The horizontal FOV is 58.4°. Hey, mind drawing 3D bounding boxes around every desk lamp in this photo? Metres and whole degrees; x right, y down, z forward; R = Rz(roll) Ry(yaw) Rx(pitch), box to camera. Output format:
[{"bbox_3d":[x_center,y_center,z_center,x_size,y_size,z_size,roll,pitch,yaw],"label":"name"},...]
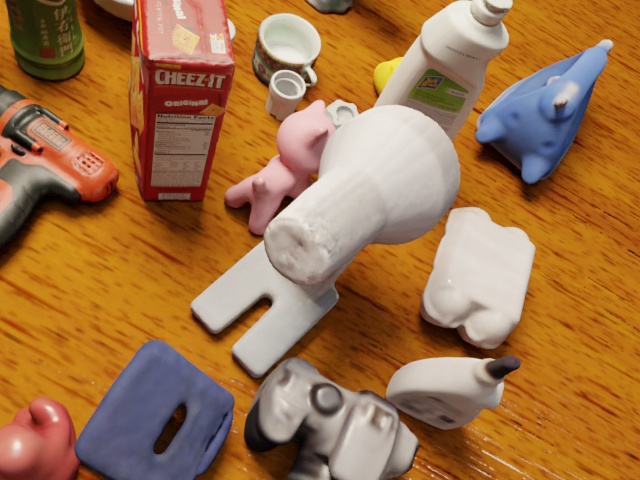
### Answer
[{"bbox_3d":[0.005,0.002,0.500,0.118,0.213,0.204,44,60,5],"label":"desk lamp"}]

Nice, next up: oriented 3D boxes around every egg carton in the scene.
[{"bbox_3d":[0.170,0.039,0.621,0.107,0.069,0.150,26,60,-5],"label":"egg carton"}]

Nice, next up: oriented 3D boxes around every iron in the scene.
[{"bbox_3d":[0.314,-0.193,0.738,0.118,0.141,0.259,42,60,4],"label":"iron"}]

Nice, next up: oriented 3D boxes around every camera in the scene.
[{"bbox_3d":[-0.001,0.188,0.475,0.143,0.100,0.137,31,60,-3],"label":"camera"}]

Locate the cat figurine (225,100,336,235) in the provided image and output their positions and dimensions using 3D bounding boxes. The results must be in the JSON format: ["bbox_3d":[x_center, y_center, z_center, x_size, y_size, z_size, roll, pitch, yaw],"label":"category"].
[{"bbox_3d":[-0.030,-0.081,0.583,0.067,0.117,0.128,43,60,5],"label":"cat figurine"}]

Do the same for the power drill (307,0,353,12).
[{"bbox_3d":[0.019,-0.397,0.696,0.229,0.208,0.076,41,60,4],"label":"power drill"}]

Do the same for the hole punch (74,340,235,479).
[{"bbox_3d":[-0.125,0.147,0.458,0.101,0.091,0.109,31,60,-2],"label":"hole punch"}]

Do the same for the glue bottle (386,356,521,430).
[{"bbox_3d":[0.123,0.128,0.504,0.078,0.173,0.037,29,60,-3],"label":"glue bottle"}]

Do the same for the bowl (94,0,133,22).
[{"bbox_3d":[-0.201,-0.304,0.656,0.168,0.074,0.167,8,64,-15],"label":"bowl"}]

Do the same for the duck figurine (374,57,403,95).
[{"bbox_3d":[0.125,-0.213,0.716,0.105,0.086,0.077,2,65,-17],"label":"duck figurine"}]

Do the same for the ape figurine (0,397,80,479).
[{"bbox_3d":[-0.217,0.157,0.422,0.078,0.092,0.076,-38,82,-29],"label":"ape figurine"}]
